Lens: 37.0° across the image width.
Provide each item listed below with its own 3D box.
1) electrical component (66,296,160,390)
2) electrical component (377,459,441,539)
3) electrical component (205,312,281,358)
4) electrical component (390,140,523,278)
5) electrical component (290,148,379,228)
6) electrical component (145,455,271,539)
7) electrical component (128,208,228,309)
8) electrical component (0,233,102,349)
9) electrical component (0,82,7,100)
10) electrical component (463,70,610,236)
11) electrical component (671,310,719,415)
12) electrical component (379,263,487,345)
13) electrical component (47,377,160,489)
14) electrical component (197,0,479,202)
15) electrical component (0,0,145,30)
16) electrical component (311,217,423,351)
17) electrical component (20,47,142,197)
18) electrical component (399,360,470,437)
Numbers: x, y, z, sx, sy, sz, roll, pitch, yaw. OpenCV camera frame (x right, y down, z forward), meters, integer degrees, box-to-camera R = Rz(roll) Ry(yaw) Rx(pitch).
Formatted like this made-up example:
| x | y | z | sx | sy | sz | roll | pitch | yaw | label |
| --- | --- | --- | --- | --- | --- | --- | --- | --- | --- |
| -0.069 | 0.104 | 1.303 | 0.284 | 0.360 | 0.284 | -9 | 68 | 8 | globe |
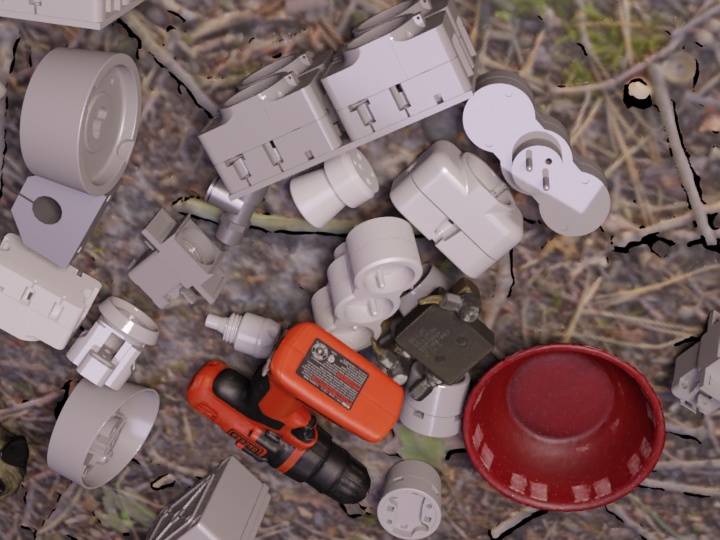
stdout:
| x | y | z | sx | sy | sz | roll | pitch | yaw | label |
| --- | --- | --- | --- | --- | --- | --- | --- | --- | --- |
| -0.206 | 0.060 | 0.904 | 0.058 | 0.078 | 0.057 | 36 | 94 | -9 | electrical component |
| 0.045 | 0.200 | 0.947 | 0.055 | 0.047 | 0.055 | 3 | 116 | 7 | electrical component |
| -0.100 | 0.051 | 0.903 | 0.061 | 0.035 | 0.035 | 18 | 117 | 2 | electrical component |
| 0.077 | -0.049 | 0.817 | 0.095 | 0.053 | 0.059 | 43 | 114 | -12 | electrical component |
| -0.020 | -0.064 | 0.830 | 0.055 | 0.045 | 0.045 | -29 | 108 | 20 | electrical component |
| -0.143 | 0.237 | 0.958 | 0.109 | 0.108 | 0.056 | -40 | 102 | 23 | electrical component |
| -0.151 | -0.005 | 0.879 | 0.064 | 0.042 | 0.081 | -35 | 105 | 23 | electrical component |
| -0.275 | 0.021 | 0.905 | 0.089 | 0.050 | 0.055 | 30 | 116 | -7 | electrical component |
| -0.322 | -0.140 | 0.828 | 0.062 | 0.061 | 0.096 | -34 | 107 | 21 | electrical component |
| 0.129 | -0.079 | 0.784 | 0.052 | 0.073 | 0.138 | -38 | 105 | 23 | electrical component |
| 0.279 | 0.077 | 0.842 | 0.042 | 0.081 | 0.063 | 33 | 138 | -8 | electrical component |
| 0.052 | 0.046 | 0.873 | 0.079 | 0.043 | 0.077 | -35 | 106 | 22 | electrical component |
| -0.224 | 0.139 | 0.932 | 0.064 | 0.099 | 0.099 | 21 | 117 | 5 | electrical component |
| -0.015 | -0.128 | 0.764 | 0.186 | 0.105 | 0.060 | -21 | 110 | 17 | electrical component |
| -0.254 | -0.222 | 0.754 | 0.186 | 0.105 | 0.060 | 9 | 116 | 4 | electrical component |
| 0.000 | 0.000 | 0.845 | 0.052 | 0.073 | 0.138 | 2 | 146 | -22 | electrical component |
| -0.213 | -0.114 | 0.802 | 0.060 | 0.108 | 0.108 | 14 | 117 | 8 | electrical component |
| 0.063 | 0.104 | 0.895 | 0.055 | 0.055 | 0.047 | 12 | 113 | 3 | electrical component |
